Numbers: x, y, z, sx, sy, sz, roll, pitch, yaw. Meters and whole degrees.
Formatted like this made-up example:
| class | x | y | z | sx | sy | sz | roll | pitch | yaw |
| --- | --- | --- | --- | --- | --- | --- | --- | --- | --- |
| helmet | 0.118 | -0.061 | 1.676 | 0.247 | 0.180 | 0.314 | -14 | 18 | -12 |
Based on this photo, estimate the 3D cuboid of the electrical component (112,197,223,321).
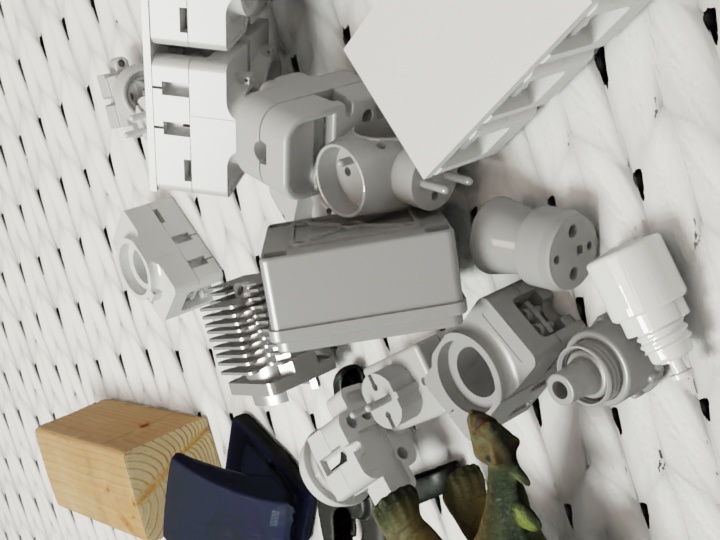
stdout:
| class | x | y | z | sx | sy | sz | roll | pitch | yaw |
| --- | --- | --- | --- | --- | --- | --- | --- | --- | --- |
| electrical component | -0.167 | -0.009 | 0.907 | 0.089 | 0.056 | 0.050 | 54 | 141 | 19 |

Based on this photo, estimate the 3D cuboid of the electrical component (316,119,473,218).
| class | x | y | z | sx | sy | sz | roll | pitch | yaw |
| --- | --- | --- | --- | --- | --- | --- | --- | --- | --- |
| electrical component | 0.029 | -0.057 | 0.618 | 0.079 | 0.077 | 0.044 | 22 | 124 | 44 |

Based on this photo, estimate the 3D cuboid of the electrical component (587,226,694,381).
| class | x | y | z | sx | sy | sz | roll | pitch | yaw |
| --- | --- | --- | --- | --- | --- | --- | --- | --- | --- |
| electrical component | 0.145 | 0.018 | 0.540 | 0.040 | 0.040 | 0.078 | -30 | 83 | 53 |

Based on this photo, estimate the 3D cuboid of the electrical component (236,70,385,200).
| class | x | y | z | sx | sy | sz | roll | pitch | yaw |
| --- | --- | --- | --- | --- | --- | --- | --- | --- | --- |
| electrical component | -0.027 | -0.086 | 0.658 | 0.059 | 0.095 | 0.053 | 31 | 130 | 39 |

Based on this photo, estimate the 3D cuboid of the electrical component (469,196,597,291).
| class | x | y | z | sx | sy | sz | roll | pitch | yaw |
| --- | --- | --- | --- | --- | --- | --- | --- | --- | --- |
| electrical component | 0.094 | -0.014 | 0.584 | 0.055 | 0.045 | 0.045 | 16 | 120 | 46 |

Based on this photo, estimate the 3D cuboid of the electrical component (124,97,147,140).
| class | x | y | z | sx | sy | sz | roll | pitch | yaw |
| --- | --- | --- | --- | --- | --- | --- | --- | --- | --- |
| electrical component | -0.142 | -0.115 | 0.805 | 0.047 | 0.076 | 0.083 | 53 | 140 | 18 |

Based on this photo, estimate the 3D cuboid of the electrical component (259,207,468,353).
| class | x | y | z | sx | sy | sz | roll | pitch | yaw |
| --- | --- | --- | --- | --- | --- | --- | --- | --- | --- |
| electrical component | 0.000 | 0.000 | 0.625 | 0.108 | 0.109 | 0.056 | -100 | 1 | -77 |

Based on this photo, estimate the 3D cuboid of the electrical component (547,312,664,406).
| class | x | y | z | sx | sy | sz | roll | pitch | yaw |
| --- | --- | --- | --- | --- | --- | --- | --- | --- | --- |
| electrical component | 0.125 | 0.052 | 0.564 | 0.048 | 0.062 | 0.048 | 27 | 127 | 42 |

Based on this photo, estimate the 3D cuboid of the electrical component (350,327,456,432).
| class | x | y | z | sx | sy | sz | roll | pitch | yaw |
| --- | --- | --- | --- | --- | --- | --- | --- | --- | --- |
| electrical component | 0.028 | 0.077 | 0.687 | 0.066 | 0.077 | 0.047 | -32 | 82 | 53 |

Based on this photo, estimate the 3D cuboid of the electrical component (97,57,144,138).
| class | x | y | z | sx | sy | sz | roll | pitch | yaw |
| --- | --- | --- | --- | --- | --- | --- | --- | --- | --- |
| electrical component | -0.181 | -0.140 | 0.867 | 0.055 | 0.048 | 0.066 | 7 | 114 | 58 |

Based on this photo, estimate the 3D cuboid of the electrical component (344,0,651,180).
| class | x | y | z | sx | sy | sz | roll | pitch | yaw |
| --- | --- | --- | --- | --- | --- | --- | --- | --- | --- |
| electrical component | 0.068 | -0.127 | 0.545 | 0.089 | 0.062 | 0.150 | 59 | 143 | 12 |

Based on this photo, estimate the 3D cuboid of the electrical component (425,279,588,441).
| class | x | y | z | sx | sy | sz | roll | pitch | yaw |
| --- | --- | --- | --- | --- | --- | --- | --- | --- | --- |
| electrical component | 0.081 | 0.053 | 0.626 | 0.050 | 0.056 | 0.089 | 52 | 141 | 21 |

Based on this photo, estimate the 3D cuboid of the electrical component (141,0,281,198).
| class | x | y | z | sx | sy | sz | roll | pitch | yaw |
| --- | --- | --- | --- | --- | --- | --- | --- | --- | --- |
| electrical component | -0.091 | -0.152 | 0.685 | 0.060 | 0.105 | 0.186 | 8 | 120 | 7 |

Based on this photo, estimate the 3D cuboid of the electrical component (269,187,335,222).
| class | x | y | z | sx | sy | sz | roll | pitch | yaw |
| --- | --- | --- | --- | --- | --- | --- | --- | --- | --- |
| electrical component | -0.024 | -0.029 | 0.727 | 0.077 | 0.043 | 0.079 | 42 | 136 | 31 |

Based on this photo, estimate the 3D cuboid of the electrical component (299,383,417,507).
| class | x | y | z | sx | sy | sz | roll | pitch | yaw |
| --- | --- | --- | --- | --- | --- | --- | --- | --- | --- |
| electrical component | -0.004 | 0.124 | 0.722 | 0.057 | 0.058 | 0.078 | -41 | 70 | 39 |
